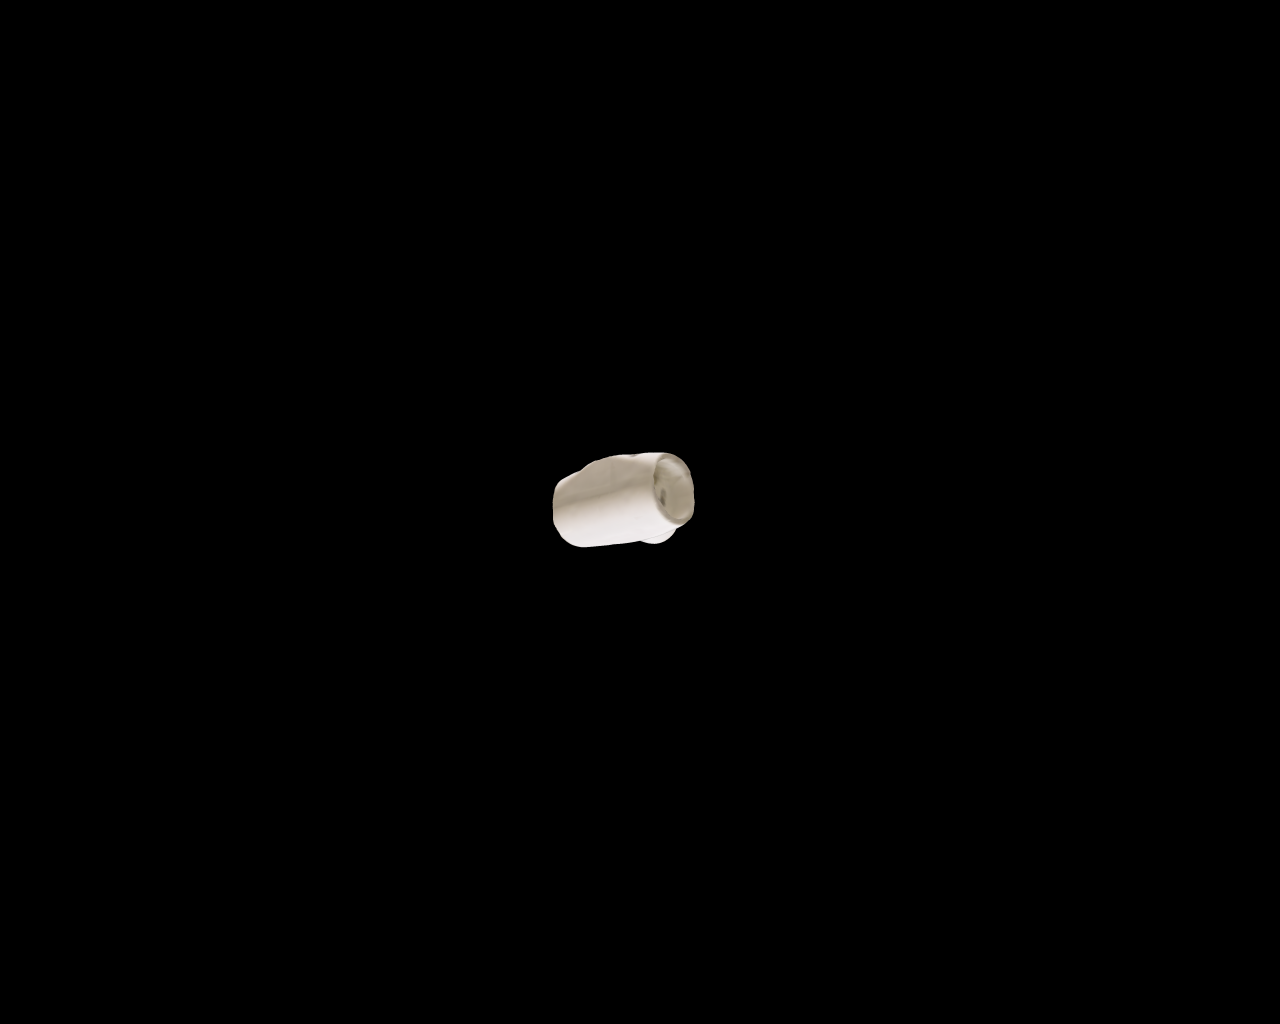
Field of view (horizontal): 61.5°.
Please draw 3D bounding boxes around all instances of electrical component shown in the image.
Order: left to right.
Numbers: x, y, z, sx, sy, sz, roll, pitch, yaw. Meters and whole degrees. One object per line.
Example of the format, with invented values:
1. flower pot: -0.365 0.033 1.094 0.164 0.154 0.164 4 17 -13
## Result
1. electrical component: 0.001 -0.003 0.650 0.077 0.044 0.079 -13 -22 36
